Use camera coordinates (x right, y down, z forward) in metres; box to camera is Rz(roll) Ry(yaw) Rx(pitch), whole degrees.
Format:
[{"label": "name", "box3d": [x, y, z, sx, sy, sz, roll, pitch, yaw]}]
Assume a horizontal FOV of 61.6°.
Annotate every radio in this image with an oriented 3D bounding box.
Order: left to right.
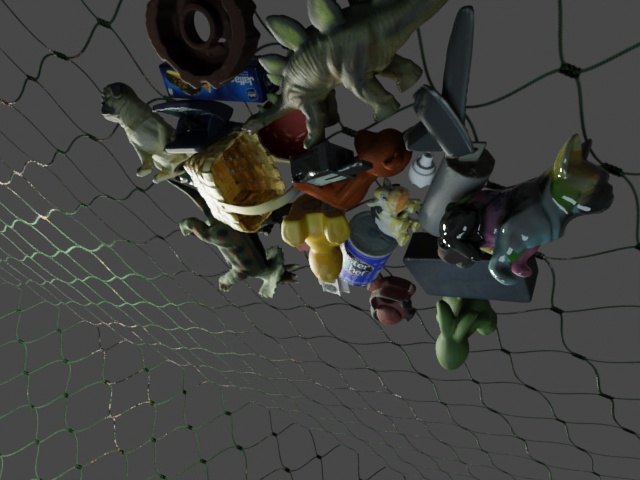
[{"label": "radio", "box3d": [0.288, 0.050, 1.021, 0.230, 0.073, 0.131, 1, 141, 39]}]

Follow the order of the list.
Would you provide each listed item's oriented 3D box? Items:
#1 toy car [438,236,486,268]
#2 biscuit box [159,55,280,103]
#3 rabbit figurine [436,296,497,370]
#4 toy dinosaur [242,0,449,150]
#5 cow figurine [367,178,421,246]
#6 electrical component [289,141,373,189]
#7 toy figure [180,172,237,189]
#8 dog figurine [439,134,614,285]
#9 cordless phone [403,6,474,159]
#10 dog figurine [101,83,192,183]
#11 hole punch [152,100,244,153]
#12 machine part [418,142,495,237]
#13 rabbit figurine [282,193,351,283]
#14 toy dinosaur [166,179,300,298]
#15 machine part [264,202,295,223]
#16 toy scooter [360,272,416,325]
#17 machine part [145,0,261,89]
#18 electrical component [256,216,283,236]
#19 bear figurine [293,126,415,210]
[{"label": "toy car", "box3d": [0.291, -0.013, 0.892, 0.202, 0.053, 0.089, -27, 139, 27]}, {"label": "biscuit box", "box3d": [-0.168, -0.271, 0.895, 0.203, 0.059, 0.062, 10, 131, 25]}, {"label": "rabbit figurine", "box3d": [0.296, 0.183, 1.116, 0.121, 0.170, 0.158, 12, 147, 24]}, {"label": "toy dinosaur", "box3d": [0.043, -0.257, 0.717, 0.472, 0.105, 0.198, -21, 123, 37]}, {"label": "cow figurine", "box3d": [0.126, -0.060, 0.962, 0.098, 0.068, 0.167, 34, 168, 25]}, {"label": "electrical component", "box3d": [0.020, -0.115, 0.805, 0.119, 0.047, 0.075, -16, 166, 41]}, {"label": "toy figure", "box3d": [-0.232, -0.123, 1.179, 0.154, 0.058, 0.064, 25, 172, -2]}, {"label": "dog figurine", "box3d": [0.292, -0.058, 0.760, 0.192, 0.108, 0.219, 40, 115, 33]}, {"label": "cordless phone", "box3d": [0.168, -0.209, 0.715, 0.089, 0.147, 0.184, 7, 109, 4]}, {"label": "dog figurine", "box3d": [-0.345, -0.229, 1.103, 0.190, 0.121, 0.172, 58, -175, 10]}, {"label": "hole punch", "box3d": [-0.227, -0.221, 0.980, 0.142, 0.116, 0.092, 3, 122, 39]}, {"label": "machine part", "box3d": [0.218, -0.078, 0.876, 0.079, 0.079, 0.243, 23, 148, 7]}, {"label": "rabbit figurine", "box3d": [-0.002, -0.003, 1.030, 0.122, 0.162, 0.173, -13, 119, 2]}, {"label": "toy dinosaur", "box3d": [-0.201, 0.003, 1.299, 0.192, 0.131, 0.404, -13, 128, 31]}, {"label": "machine part", "box3d": [-0.061, -0.067, 1.126, 0.139, 0.084, 0.039, -9, 104, 30]}, {"label": "toy scooter", "box3d": [0.170, 0.133, 1.237, 0.135, 0.075, 0.183, 2, 136, 35]}, {"label": "machine part", "box3d": [-0.172, -0.315, 0.793, 0.180, 0.056, 0.179, 15, 123, 23]}, {"label": "electrical component", "box3d": [-0.131, -0.052, 1.219, 0.078, 0.045, 0.102, 6, 143, 34]}, {"label": "bear figurine", "box3d": [0.061, -0.131, 0.881, 0.132, 0.120, 0.196, 35, 147, -6]}]
